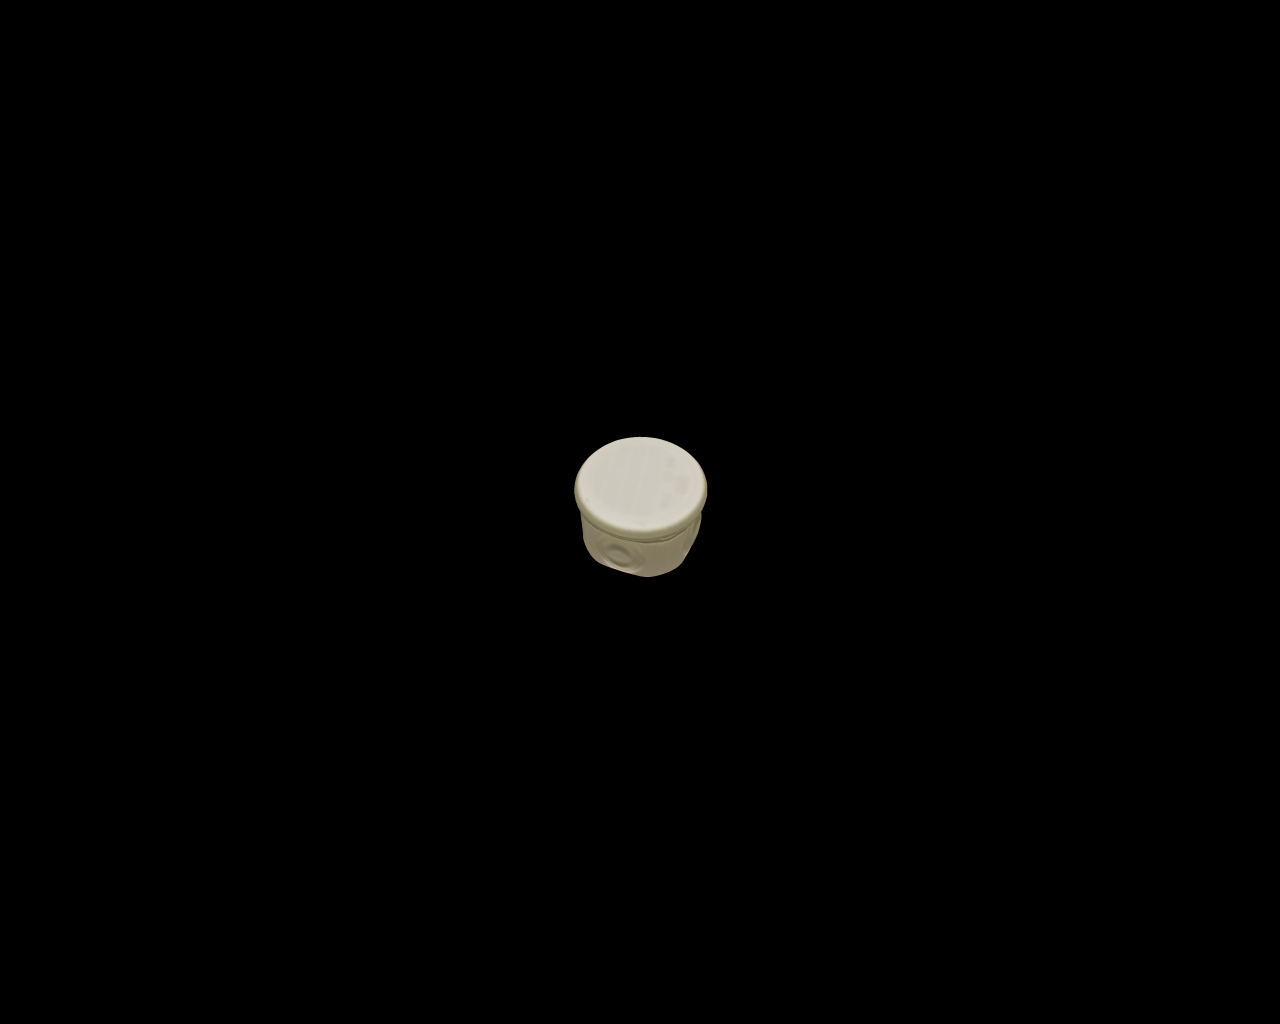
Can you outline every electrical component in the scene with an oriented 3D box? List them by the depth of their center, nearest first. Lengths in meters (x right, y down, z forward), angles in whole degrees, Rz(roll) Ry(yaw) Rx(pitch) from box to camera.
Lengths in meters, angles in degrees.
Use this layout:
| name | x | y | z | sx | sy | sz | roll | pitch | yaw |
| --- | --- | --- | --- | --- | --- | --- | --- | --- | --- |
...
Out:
| name | x | y | z | sx | sy | sz | roll | pitch | yaw |
| --- | --- | --- | --- | --- | --- | --- | --- | --- | --- |
| electrical component | 0.001 | -0.003 | 0.650 | 0.080 | 0.080 | 0.050 | 0 | -41 | 0 |
